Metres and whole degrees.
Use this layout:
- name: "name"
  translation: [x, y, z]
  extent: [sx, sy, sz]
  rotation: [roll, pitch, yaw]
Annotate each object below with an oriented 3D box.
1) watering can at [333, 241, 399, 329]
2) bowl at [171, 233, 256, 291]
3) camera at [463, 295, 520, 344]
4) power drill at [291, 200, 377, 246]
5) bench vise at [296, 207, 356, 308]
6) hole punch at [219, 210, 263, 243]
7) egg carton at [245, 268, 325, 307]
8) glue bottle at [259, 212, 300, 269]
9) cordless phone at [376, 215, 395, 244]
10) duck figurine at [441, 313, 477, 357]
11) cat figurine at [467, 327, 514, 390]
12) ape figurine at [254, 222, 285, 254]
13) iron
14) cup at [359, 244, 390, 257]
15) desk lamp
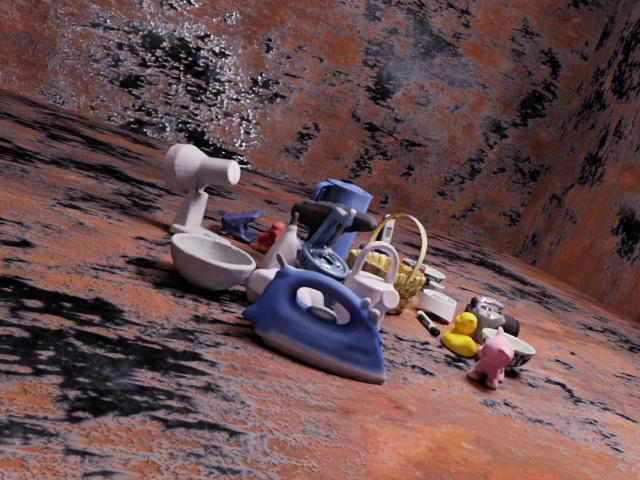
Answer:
- name: "watering can"
  translation: [0.099, 0.098, 1.120]
  extent: [0.101, 0.194, 0.172]
  rotation: [10, 15, -44]
- name: "bowl"
  translation: [-0.213, 0.051, 1.096]
  extent: [0.167, 0.075, 0.167]
  rotation: [20, 11, -4]
- name: "camera"
  translation: [0.446, 0.210, 1.466]
  extent: [0.137, 0.101, 0.143]
  rotation: [20, 11, -5]
- name: "power drill"
  translation: [0.013, 0.005, 1.384]
  extent: [0.228, 0.208, 0.076]
  rotation: [27, 12, 30]
- name: "bench vise"
  translation: [-0.012, 0.013, 1.265]
  extent: [0.207, 0.220, 0.122]
  rotation: [25, 11, 21]
- name: "hole punch"
  translation: [-0.214, -0.051, 1.555]
  extent: [0.101, 0.091, 0.108]
  rotation: [20, 11, -2]
- name: "egg carton"
  translation: [-0.069, 0.107, 1.102]
  extent: [0.150, 0.069, 0.107]
  rotation: [26, 12, 26]
- name: "glue bottle"
  translation: [-0.077, 0.022, 1.226]
  extent: [0.078, 0.173, 0.037]
  rotation: [12, 13, -38]
- name: "cordless phone"
  translation: [0.207, 0.016, 1.756]
  extent: [0.093, 0.185, 0.148]
  rotation: [27, 12, 30]
- name: "duck figurine"
  translation: [0.325, 0.207, 1.290]
  extent: [0.077, 0.086, 0.104]
  rotation: [19, 11, -8]
- name: "cat figurine"
  translation: [0.350, 0.229, 1.142]
  extent: [0.067, 0.118, 0.128]
  rotation: [25, 11, 21]
- name: "ape figurine"
  translation: [-0.120, -0.006, 1.504]
  extent: [0.076, 0.092, 0.077]
  rotation: [13, 13, -35]
- name: "iron"
  translation: [0.011, 0.127, 0.953]
  extent: [0.258, 0.141, 0.119]
  rotation: [22, 11, 6]
- name: "cup"
  translation: [0.148, 0.074, 1.600]
  extent: [0.092, 0.095, 0.117]
  rotation: [9, 16, -47]
- name: "desk lamp"
  translation: [-0.287, -0.110, 1.380]
  extent: [0.202, 0.213, 0.118]
  rotation: [24, 11, 19]
